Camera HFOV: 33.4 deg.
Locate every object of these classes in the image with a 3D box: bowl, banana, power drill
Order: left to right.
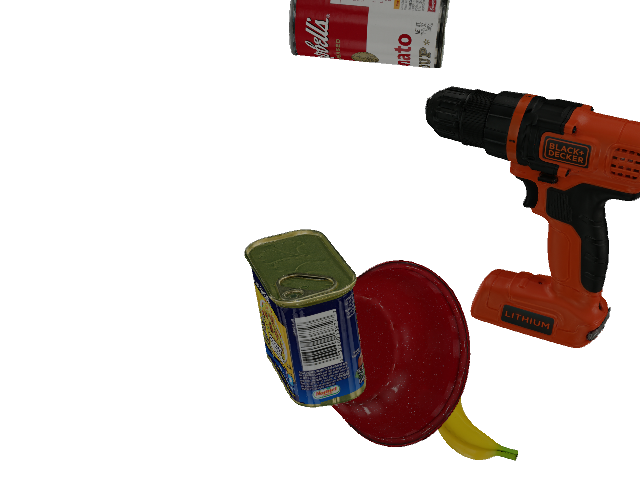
[{"bbox_3d":[0.046,0.095,0.909,0.162,0.162,0.055,0,-7,43],"label":"bowl"},{"bbox_3d":[0.167,0.211,1.280,0.069,0.037,0.198,10,20,-18],"label":"banana"},{"bbox_3d":[0.161,-0.020,0.817,0.185,0.188,0.057,17,34,26],"label":"power drill"}]

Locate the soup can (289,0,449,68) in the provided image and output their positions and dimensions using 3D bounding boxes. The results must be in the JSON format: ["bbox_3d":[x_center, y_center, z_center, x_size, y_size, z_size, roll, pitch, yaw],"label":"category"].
[{"bbox_3d":[0.035,-0.154,0.721,0.102,0.068,0.068,7,1,6],"label":"soup can"}]

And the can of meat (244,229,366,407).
[{"bbox_3d":[-0.009,0.052,0.713,0.057,0.084,0.102,-14,25,-12],"label":"can of meat"}]
